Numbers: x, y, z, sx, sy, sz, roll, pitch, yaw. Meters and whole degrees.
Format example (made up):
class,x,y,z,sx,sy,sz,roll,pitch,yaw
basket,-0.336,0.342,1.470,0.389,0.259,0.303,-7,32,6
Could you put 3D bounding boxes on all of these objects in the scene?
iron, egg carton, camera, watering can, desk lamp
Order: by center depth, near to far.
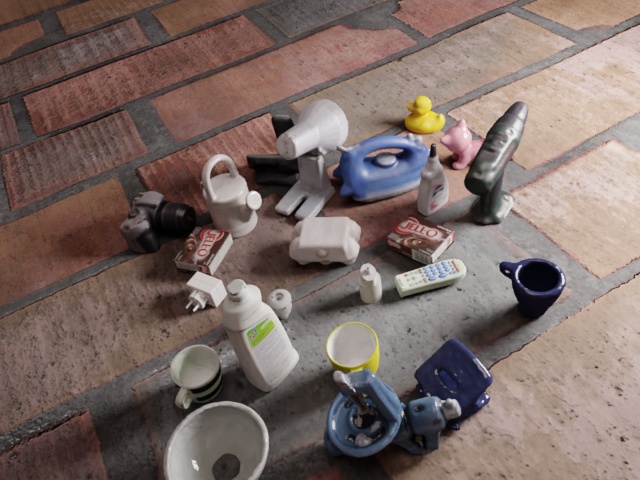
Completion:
class,x,y,z,sx,sy,sz,roll,pitch,yaw
egg carton,0.011,0.004,1.211,0.150,0.069,0.107,-1,46,10
watering can,-0.201,-0.103,1.270,0.172,0.194,0.101,5,48,16
desk lamp,-0.023,-0.185,1.300,0.117,0.214,0.203,18,53,27
iron,0.157,-0.186,1.316,0.258,0.142,0.118,-15,45,-3
camera,-0.367,-0.050,1.317,0.136,0.101,0.143,6,48,17

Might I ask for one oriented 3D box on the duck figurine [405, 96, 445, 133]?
class,x,y,z,sx,sy,sz,roll,pitch,yaw
duck figurine,0.268,-0.327,1.469,0.104,0.086,0.077,14,51,23

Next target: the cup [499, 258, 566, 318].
class,x,y,z,sx,sy,sz,roll,pitch,yaw
cup,0.376,0.090,1.036,0.117,0.095,0.092,25,56,31

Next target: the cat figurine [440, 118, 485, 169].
class,x,y,z,sx,sy,sz,roll,pitch,yaw
cat figurine,0.343,-0.227,1.335,0.127,0.118,0.067,-2,46,10

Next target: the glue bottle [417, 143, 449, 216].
class,x,y,z,sx,sy,sz,roll,pitch,yaw
glue bottle,0.241,-0.135,1.226,0.078,0.173,0.037,-38,51,-23

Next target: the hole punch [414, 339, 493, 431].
class,x,y,z,sx,sy,sz,roll,pitch,yaw
hole punch,0.215,0.234,0.932,0.101,0.091,0.108,-28,48,-16

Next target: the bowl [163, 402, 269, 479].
class,x,y,z,sx,sy,sz,roll,pitch,yaw
bowl,-0.156,0.347,0.907,0.167,0.075,0.167,-6,46,6

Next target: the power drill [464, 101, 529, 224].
class,x,y,z,sx,sy,sz,roll,pitch,yaw
power drill,0.367,-0.147,1.188,0.075,0.209,0.230,20,53,28

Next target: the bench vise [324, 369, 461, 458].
class,x,y,z,sx,sy,sz,roll,pitch,yaw
bench vise,0.097,0.242,0.856,0.207,0.220,0.121,-21,46,-9

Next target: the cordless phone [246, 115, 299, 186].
class,x,y,z,sx,sy,sz,roll,pitch,yaw
cordless phone,-0.111,-0.228,1.379,0.147,0.185,0.094,1,47,12
